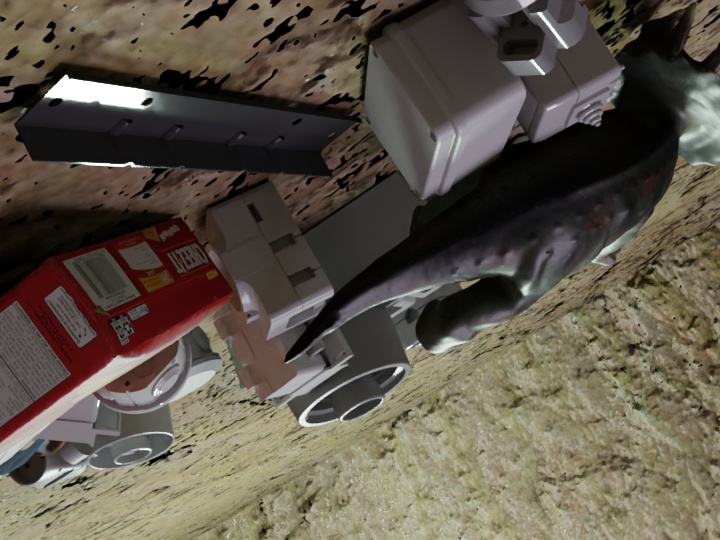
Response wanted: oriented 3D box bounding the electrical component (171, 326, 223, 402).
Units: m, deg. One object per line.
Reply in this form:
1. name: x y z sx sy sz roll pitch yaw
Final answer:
1. electrical component: -0.163 0.080 0.924 0.080 0.051 0.080 -29 168 -7

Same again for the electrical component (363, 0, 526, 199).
1. electrical component: 0.046 -0.099 0.637 0.057 0.078 0.113 -31 168 -10

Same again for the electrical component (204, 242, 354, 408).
1. electrical component: -0.069 0.031 0.782 0.079 0.121 0.063 -37 163 29

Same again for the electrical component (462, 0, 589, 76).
1. electrical component: 0.083 -0.148 0.553 0.058 0.078 0.057 5 166 33

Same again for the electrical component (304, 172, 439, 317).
1. electrical component: 0.000 0.000 0.893 0.150 0.089 0.062 -33 167 14

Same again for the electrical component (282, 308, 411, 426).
1. electrical component: -0.011 0.084 0.848 0.108 0.060 0.108 -24 159 -10

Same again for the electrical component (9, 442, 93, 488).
1. electrical component: -0.283 0.170 1.024 0.079 0.043 0.077 -33 167 11

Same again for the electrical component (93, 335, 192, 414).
1. electrical component: -0.165 0.060 0.780 0.080 0.080 0.051 -28 162 -11

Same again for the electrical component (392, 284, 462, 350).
1. electrical component: 0.061 0.033 0.990 0.054 0.059 0.095 -35 168 21

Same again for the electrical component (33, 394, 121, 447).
1. electrical component: -0.221 0.097 0.820 0.081 0.042 0.063 8 129 -17

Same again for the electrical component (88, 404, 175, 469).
1. electrical component: -0.238 0.161 1.097 0.099 0.064 0.099 -17 156 -8

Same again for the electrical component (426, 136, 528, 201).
1. electrical component: 0.109 -0.068 0.961 0.138 0.052 0.073 -22 165 -32

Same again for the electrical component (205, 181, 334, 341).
1. electrical component: -0.066 -0.004 0.724 0.056 0.089 0.050 -26 167 -18

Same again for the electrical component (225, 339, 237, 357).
1. electrical component: -0.089 0.043 0.936 0.047 0.065 0.076 -25 137 -23

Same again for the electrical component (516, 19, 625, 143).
1. electrical component: 0.111 -0.122 0.648 0.061 0.096 0.061 -29 168 -5

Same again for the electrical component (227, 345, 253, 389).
1. electrical component: -0.042 0.056 1.024 0.150 0.061 0.089 -23 170 18
